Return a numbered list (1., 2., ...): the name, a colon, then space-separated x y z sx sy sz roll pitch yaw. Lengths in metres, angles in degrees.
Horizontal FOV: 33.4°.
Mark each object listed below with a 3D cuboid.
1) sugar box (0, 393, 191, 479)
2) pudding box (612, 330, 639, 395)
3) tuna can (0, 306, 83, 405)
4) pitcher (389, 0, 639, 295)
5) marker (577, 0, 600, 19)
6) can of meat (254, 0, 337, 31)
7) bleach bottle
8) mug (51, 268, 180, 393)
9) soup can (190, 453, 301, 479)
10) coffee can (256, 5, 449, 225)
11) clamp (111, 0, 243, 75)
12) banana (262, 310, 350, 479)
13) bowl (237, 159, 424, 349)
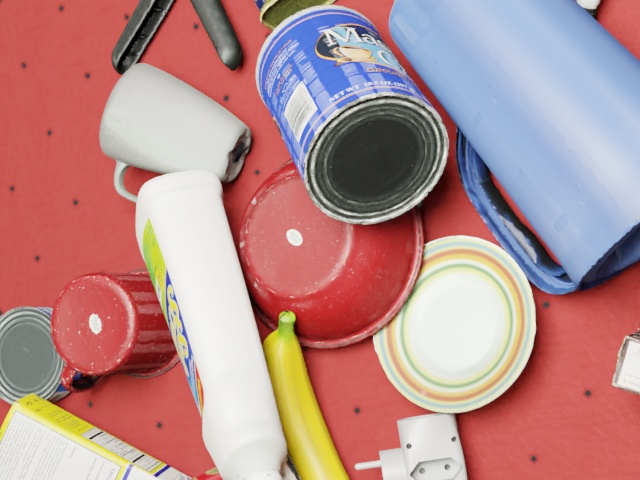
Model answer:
1. sugar box: -0.186 0.207 0.871 0.176 0.048 0.093 26 97 6
2. pudding box: 0.254 0.092 0.695 0.114 0.090 0.039 15 93 22
3. tuna can: -0.246 0.100 0.924 0.086 0.033 0.086 -2 86 22
4. pitcher: 0.152 -0.088 0.737 0.149 0.145 0.243 -38 70 3
5. marker: 0.195 -0.196 0.748 0.020 0.020 0.121 22 124 21
6. can of meat: -0.018 -0.229 0.844 0.102 0.057 0.084 -33 73 16
7. bleach bottle: -0.075 0.076 0.790 0.068 0.103 0.251 -11 59 -19
8. mug: -0.171 0.077 0.870 0.093 0.081 0.117 43 102 18
9. soup can: -0.065 0.202 0.805 0.102 0.068 0.068 -24 76 -15
10. coffee can: 0.019 -0.092 0.762 0.103 0.102 0.140 -42 38 14
11. clamp: -0.125 -0.216 0.896 0.120 0.039 0.171 -7 81 16
12. banana: -0.007 0.152 0.811 0.037 0.070 0.198 -21 89 -11
13. bowl: -0.005 0.001 0.814 0.162 0.055 0.162 -5 79 26
